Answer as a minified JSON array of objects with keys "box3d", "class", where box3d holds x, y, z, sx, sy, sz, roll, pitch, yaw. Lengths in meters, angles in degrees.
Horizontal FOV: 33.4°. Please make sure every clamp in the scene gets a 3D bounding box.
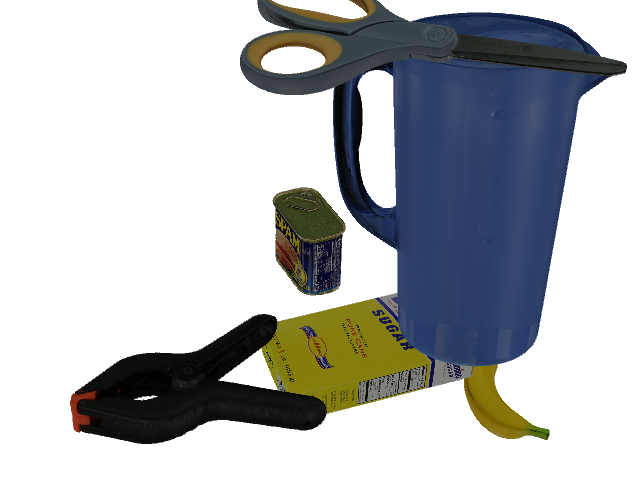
[{"box3d":[-0.090,0.098,0.756,0.171,0.039,0.120,-3,26,-12],"class":"clamp"}]

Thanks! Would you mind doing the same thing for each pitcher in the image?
[{"box3d":[0.103,-0.036,0.773,0.144,0.243,0.149,-20,33,-34],"class":"pitcher"}]

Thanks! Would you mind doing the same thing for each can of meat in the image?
[{"box3d":[-0.014,0.002,1.218,0.057,0.084,0.102,-15,39,-21],"class":"can of meat"}]

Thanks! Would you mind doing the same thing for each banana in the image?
[{"box3d":[0.206,0.185,1.275,0.069,0.037,0.198,9,23,-15],"class":"banana"}]

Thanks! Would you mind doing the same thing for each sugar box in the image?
[{"box3d":[0.042,0.101,0.976,0.176,0.048,0.093,-15,45,-13],"class":"sugar box"}]

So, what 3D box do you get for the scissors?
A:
[{"box3d":[0.045,-0.092,0.552,0.202,0.096,0.016,24,-32,23],"class":"scissors"}]
